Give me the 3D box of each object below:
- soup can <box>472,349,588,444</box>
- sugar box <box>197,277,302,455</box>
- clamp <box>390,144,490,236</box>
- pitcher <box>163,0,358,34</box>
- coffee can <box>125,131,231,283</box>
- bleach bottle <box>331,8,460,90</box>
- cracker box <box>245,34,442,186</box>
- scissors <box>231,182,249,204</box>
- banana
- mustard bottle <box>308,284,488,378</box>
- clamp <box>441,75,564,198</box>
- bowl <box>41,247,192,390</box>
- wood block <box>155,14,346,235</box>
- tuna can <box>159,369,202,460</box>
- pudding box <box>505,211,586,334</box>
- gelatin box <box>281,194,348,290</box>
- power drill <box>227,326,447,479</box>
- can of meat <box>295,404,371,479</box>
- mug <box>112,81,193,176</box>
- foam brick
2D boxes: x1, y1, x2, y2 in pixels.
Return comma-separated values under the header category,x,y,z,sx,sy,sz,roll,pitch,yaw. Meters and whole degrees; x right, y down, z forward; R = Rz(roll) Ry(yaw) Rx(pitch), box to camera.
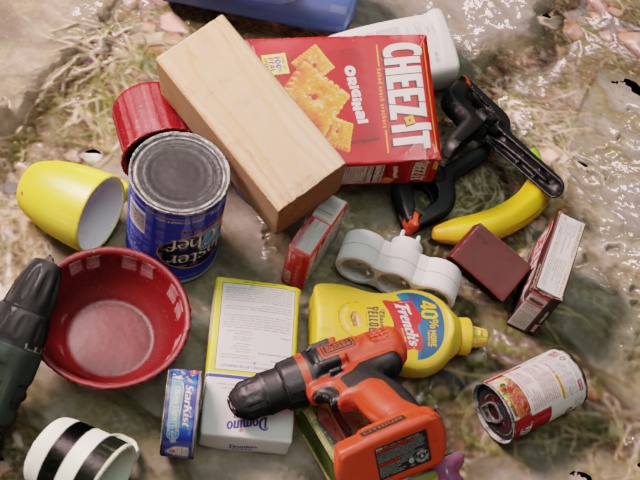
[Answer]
category,x,y,z,sx,sy,sz,roll,pitch,yaw
soup can,0.221,0.163,1.120,0.102,0.069,0.068,-21,65,-23
sugar box,-0.071,0.128,1.097,0.093,0.048,0.176,8,61,-7
clamp,0.122,-0.083,1.270,0.120,0.039,0.171,28,54,7
pitcher,-0.072,-0.332,1.331,0.242,0.145,0.149,13,73,-7
coffee can,-0.152,-0.032,1.122,0.102,0.140,0.103,5,58,-8
bleach bottle,0.041,-0.221,1.324,0.250,0.068,0.102,-10,69,-15
cracker box,0.023,-0.149,1.222,0.213,0.072,0.164,-3,71,-5
scissors,-0.093,-0.125,1.264,0.096,0.016,0.202,-21,66,-20
banana,0.219,-0.038,1.265,0.070,0.037,0.197,35,56,30
mustard bottle,0.085,0.099,1.138,0.191,0.058,0.096,4,57,-9
clamp,0.188,-0.136,1.274,0.164,0.036,0.210,14,34,-30
bowl,-0.213,0.088,1.086,0.162,0.055,0.162,5,58,-8
wood block,-0.073,-0.119,1.120,0.090,0.091,0.206,-37,79,-12
tuna can,-0.135,0.168,1.034,0.033,0.086,0.086,6,58,-6
pudding box,0.252,0.037,1.191,0.039,0.090,0.113,22,57,2
gelatin box,-0.008,0.002,1.171,0.030,0.073,0.089,29,58,8
power drill,0.019,0.156,0.986,0.184,0.057,0.188,-21,29,-11
can of meat,0.034,0.193,1.071,0.083,0.057,0.102,-24,65,-21
mug,-0.178,-0.123,1.211,0.117,0.093,0.081,4,50,-35
foam brick,0.188,0.025,1.191,0.078,0.051,0.053,42,88,3
